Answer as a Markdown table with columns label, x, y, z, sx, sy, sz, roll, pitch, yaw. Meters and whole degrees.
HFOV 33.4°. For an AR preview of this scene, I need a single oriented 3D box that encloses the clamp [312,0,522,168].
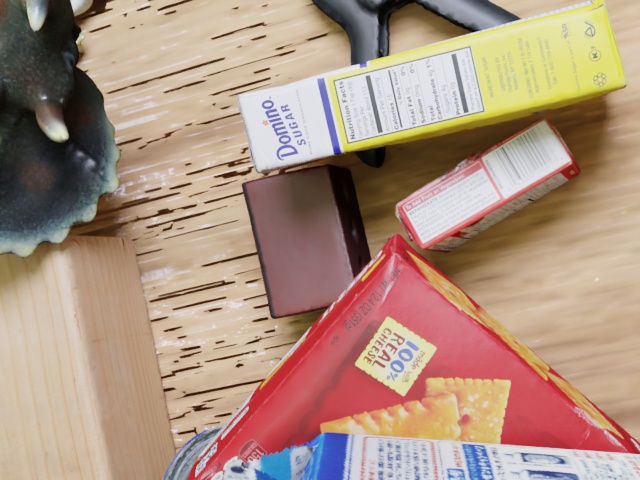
| label | x | y | z | sx | sy | sz | roll | pitch | yaw |
| --- | --- | --- | --- | --- | --- | --- | --- | --- | --- |
| clamp | 0.048 | -0.138 | 0.590 | 0.120 | 0.039 | 0.171 | -21 | 89 | 9 |

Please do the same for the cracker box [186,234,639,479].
| label | x | y | z | sx | sy | sz | roll | pitch | yaw |
| --- | --- | --- | --- | --- | --- | --- | --- | --- | --- |
| cracker box | 0.064 | 0.128 | 0.536 | 0.213 | 0.072 | 0.164 | 41 | 101 | -1 |

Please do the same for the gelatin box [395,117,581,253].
| label | x | y | z | sx | sy | sz | roll | pitch | yaw |
| --- | --- | --- | --- | --- | --- | --- | --- | --- | --- |
| gelatin box | 0.089 | -0.027 | 0.556 | 0.089 | 0.073 | 0.030 | -31 | 81 | 15 |

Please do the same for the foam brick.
| label | x | y | z | sx | sy | sz | roll | pitch | yaw |
| --- | --- | --- | --- | --- | --- | --- | --- | --- | --- |
| foam brick | -0.004 | 0.001 | 0.596 | 0.051 | 0.053 | 0.078 | -14 | 86 | 17 |

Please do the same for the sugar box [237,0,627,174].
| label | x | y | z | sx | sy | sz | roll | pitch | yaw |
| --- | --- | --- | --- | --- | --- | --- | --- | --- | --- |
| sugar box | 0.057 | -0.073 | 0.528 | 0.176 | 0.093 | 0.048 | -15 | 94 | 15 |

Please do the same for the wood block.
| label | x | y | z | sx | sy | sz | roll | pitch | yaw |
| --- | --- | --- | --- | --- | --- | --- | --- | --- | --- |
| wood block | -0.145 | 0.107 | 0.618 | 0.090 | 0.090 | 0.206 | -14 | 85 | 16 |

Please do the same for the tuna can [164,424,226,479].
| label | x | y | z | sx | sy | sz | roll | pitch | yaw |
| --- | --- | --- | --- | --- | --- | --- | --- | --- | --- |
| tuna can | -0.046 | 0.146 | 0.597 | 0.086 | 0.034 | 0.086 | 2 | 80 | -11 |
